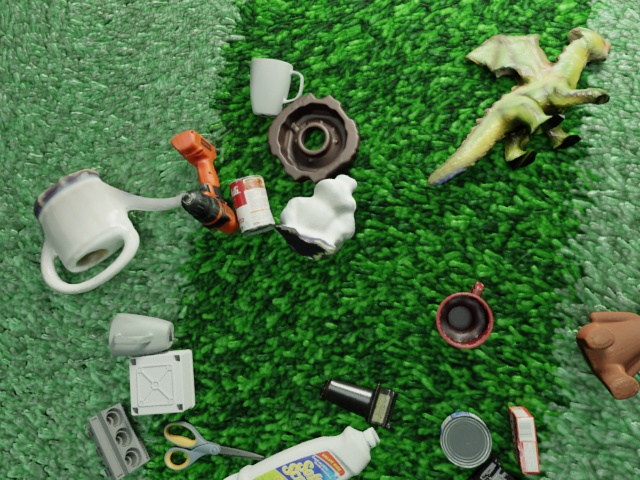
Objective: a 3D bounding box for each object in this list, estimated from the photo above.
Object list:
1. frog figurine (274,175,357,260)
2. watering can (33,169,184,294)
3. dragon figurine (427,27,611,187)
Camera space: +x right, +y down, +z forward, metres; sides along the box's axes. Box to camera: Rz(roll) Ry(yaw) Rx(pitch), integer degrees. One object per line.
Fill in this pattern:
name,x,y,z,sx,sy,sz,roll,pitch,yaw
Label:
frog figurine,0.003,-0.048,0.963,0.138,0.120,0.162,15,60,23
watering can,-0.427,-0.048,1.024,0.347,0.103,0.226,-38,78,4
dragon figurine,0.350,-0.268,0.944,0.410,0.120,0.247,-21,63,4
